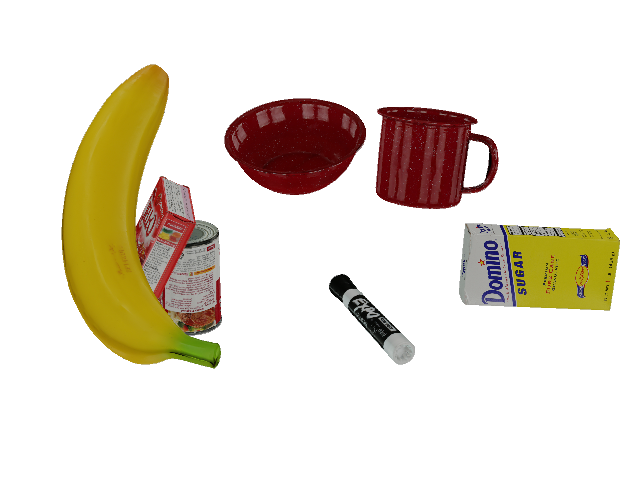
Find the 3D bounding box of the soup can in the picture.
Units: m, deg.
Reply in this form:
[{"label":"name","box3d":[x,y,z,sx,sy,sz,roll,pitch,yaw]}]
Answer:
[{"label":"soup can","box3d":[-0.137,0.037,1.097,0.068,0.102,0.068,0,23,0]}]

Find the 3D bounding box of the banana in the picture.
[{"label":"banana","box3d":[-0.101,-0.011,0.556,0.069,0.198,0.037,-8,-33,-10]}]

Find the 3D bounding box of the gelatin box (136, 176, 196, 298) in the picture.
[{"label":"gelatin box","box3d":[-0.135,-0.005,0.890,0.030,0.073,0.089,23,17,-20]}]

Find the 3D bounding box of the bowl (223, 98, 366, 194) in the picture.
[{"label":"bowl","box3d":[-0.028,-0.100,1.224,0.162,0.055,0.162,-2,37,2]}]

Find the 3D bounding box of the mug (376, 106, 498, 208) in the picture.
[{"label":"mug","box3d":[0.107,-0.076,0.992,0.117,0.081,0.093,9,15,13]}]

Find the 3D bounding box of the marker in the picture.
[{"label":"marker","box3d":[0.037,0.057,0.813,0.020,0.020,0.121,0,23,-25]}]

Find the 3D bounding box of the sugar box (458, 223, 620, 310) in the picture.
[{"label":"sugar box","box3d":[0.256,0.032,1.259,0.176,0.093,0.048,1,20,-2]}]
